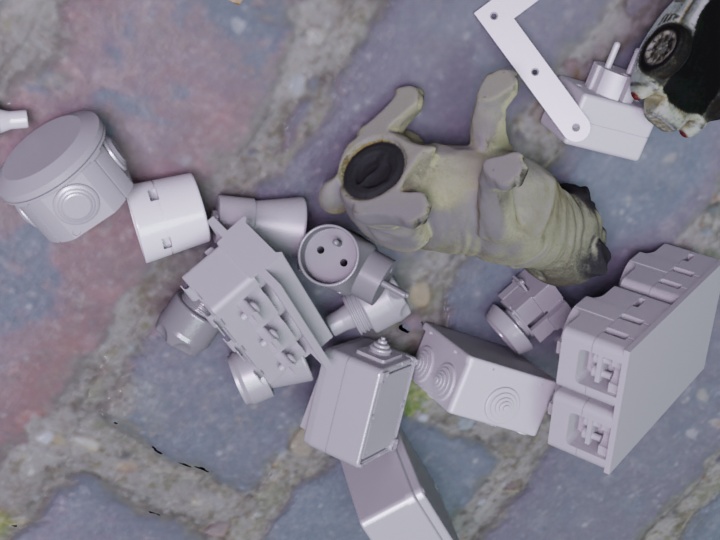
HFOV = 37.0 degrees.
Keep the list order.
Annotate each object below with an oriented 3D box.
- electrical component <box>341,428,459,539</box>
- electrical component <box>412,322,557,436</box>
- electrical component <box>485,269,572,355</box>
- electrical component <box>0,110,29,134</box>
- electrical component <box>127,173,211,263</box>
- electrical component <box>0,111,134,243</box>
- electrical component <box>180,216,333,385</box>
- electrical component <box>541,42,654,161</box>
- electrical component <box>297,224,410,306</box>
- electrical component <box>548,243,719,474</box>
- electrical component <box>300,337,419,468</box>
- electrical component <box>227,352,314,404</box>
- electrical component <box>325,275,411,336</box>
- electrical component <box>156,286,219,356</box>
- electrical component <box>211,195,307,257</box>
[{"bbox_3d":[0.034,0.195,0.886,0.056,0.108,0.108,-28,121,3],"label":"electrical component"},{"bbox_3d":[0.096,0.087,0.853,0.100,0.100,0.048,18,98,-24],"label":"electrical component"},{"bbox_3d":[0.135,0.035,0.868,0.055,0.048,0.066,-41,121,-1],"label":"electrical component"},{"bbox_3d":[-0.246,-0.095,0.692,0.061,0.035,0.035,-7,119,-15],"label":"electrical component"},{"bbox_3d":[-0.133,-0.038,0.745,0.047,0.055,0.055,-16,121,-12],"label":"electrical component"},{"bbox_3d":[-0.192,-0.061,0.700,0.080,0.080,0.051,-32,127,2],"label":"electrical component"},{"bbox_3d":[-0.072,0.027,0.753,0.063,0.079,0.121,-41,148,-9],"label":"electrical component"},{"bbox_3d":[0.183,-0.129,0.792,0.066,0.047,0.076,10,114,-21],"label":"electrical component"},{"bbox_3d":[0.000,0.000,0.772,0.079,0.077,0.043,29,93,9],"label":"electrical component"},{"bbox_3d":[0.216,0.061,0.844,0.186,0.060,0.105,-30,131,-46],"label":"electrical component"},{"bbox_3d":[-0.001,0.094,0.835,0.062,0.061,0.096,-12,119,-60],"label":"electrical component"},{"bbox_3d":[-0.069,0.074,0.828,0.055,0.045,0.045,-22,121,-4],"label":"electrical component"},{"bbox_3d":[0.004,0.029,0.826,0.062,0.043,0.043,-28,121,1],"label":"electrical component"},{"bbox_3d":[-0.118,0.028,0.790,0.043,0.043,0.062,30,104,-28],"label":"electrical component"},{"bbox_3d":[-0.074,-0.034,0.772,0.065,0.044,0.044,5,116,-14],"label":"electrical component"}]
